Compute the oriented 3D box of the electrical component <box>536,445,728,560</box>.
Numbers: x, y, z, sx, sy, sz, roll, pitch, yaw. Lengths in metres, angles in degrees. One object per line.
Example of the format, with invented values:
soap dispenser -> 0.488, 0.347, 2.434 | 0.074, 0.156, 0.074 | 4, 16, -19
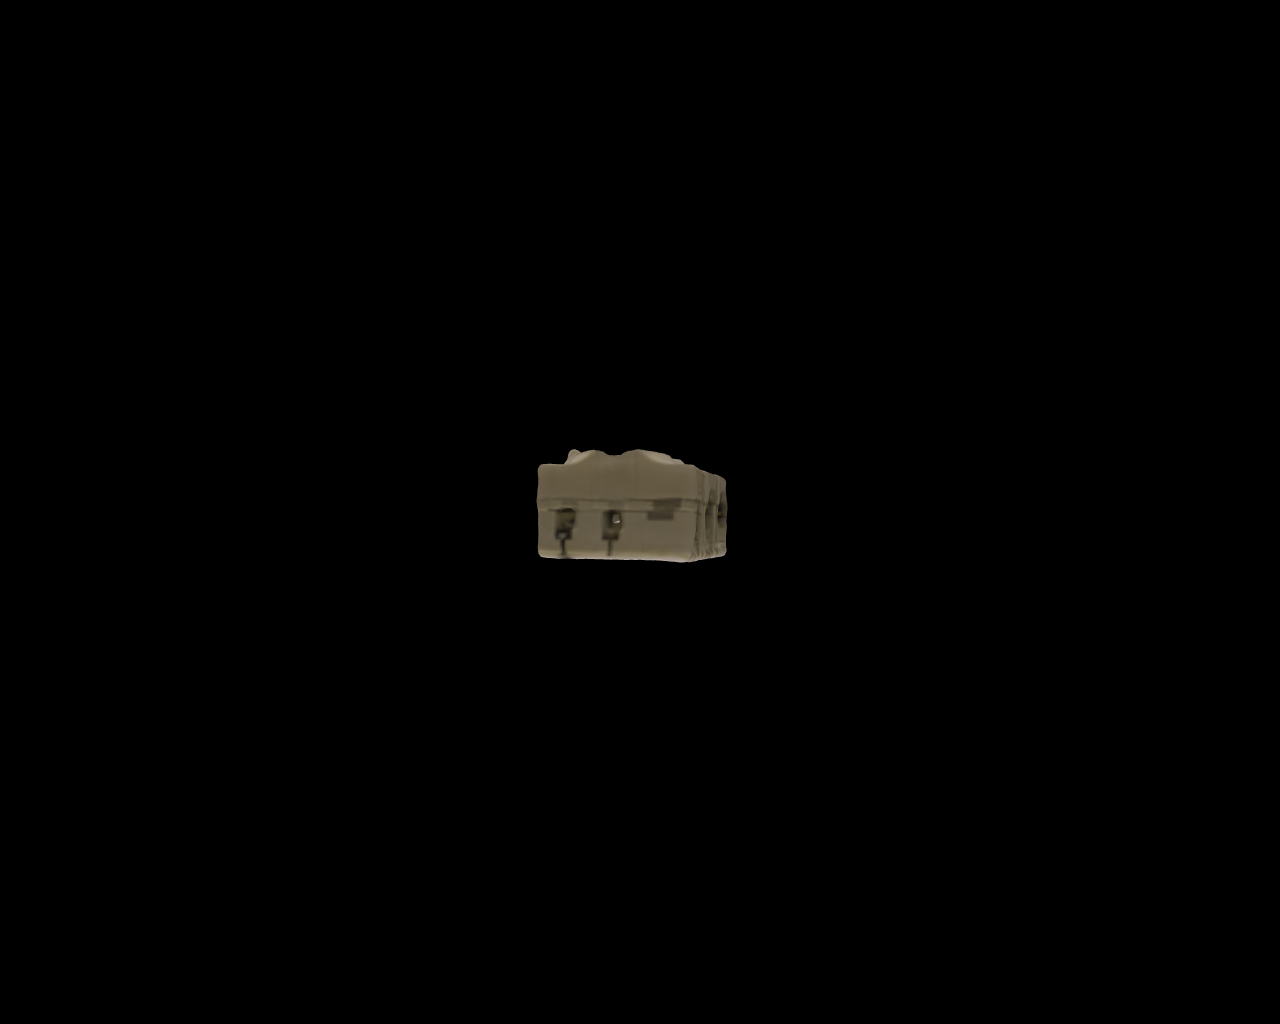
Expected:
electrical component -> 0.001, -0.003, 0.650 | 0.089, 0.061, 0.150 | 0, -2, 11
